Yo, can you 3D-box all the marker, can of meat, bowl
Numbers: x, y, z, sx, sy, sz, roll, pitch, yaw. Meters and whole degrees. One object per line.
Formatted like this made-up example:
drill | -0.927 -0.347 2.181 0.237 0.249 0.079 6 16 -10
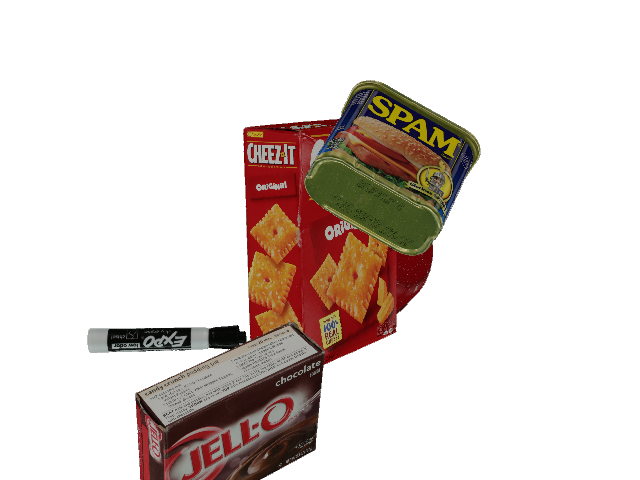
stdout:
marker | -0.118 0.076 0.822 0.121 0.020 0.020 -1 0 0
can of meat | 0.048 -0.049 0.733 0.102 0.083 0.058 30 -40 0
bowl | 0.079 0.010 1.228 0.161 0.162 0.055 0 -6 -43

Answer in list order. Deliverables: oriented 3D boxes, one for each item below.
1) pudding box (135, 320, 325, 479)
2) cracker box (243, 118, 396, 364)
pudding box | -0.053 0.109 0.635 0.113 0.090 0.039 -25 49 -31
cracker box | 0.006 -0.002 0.986 0.072 0.214 0.163 6 12 34
